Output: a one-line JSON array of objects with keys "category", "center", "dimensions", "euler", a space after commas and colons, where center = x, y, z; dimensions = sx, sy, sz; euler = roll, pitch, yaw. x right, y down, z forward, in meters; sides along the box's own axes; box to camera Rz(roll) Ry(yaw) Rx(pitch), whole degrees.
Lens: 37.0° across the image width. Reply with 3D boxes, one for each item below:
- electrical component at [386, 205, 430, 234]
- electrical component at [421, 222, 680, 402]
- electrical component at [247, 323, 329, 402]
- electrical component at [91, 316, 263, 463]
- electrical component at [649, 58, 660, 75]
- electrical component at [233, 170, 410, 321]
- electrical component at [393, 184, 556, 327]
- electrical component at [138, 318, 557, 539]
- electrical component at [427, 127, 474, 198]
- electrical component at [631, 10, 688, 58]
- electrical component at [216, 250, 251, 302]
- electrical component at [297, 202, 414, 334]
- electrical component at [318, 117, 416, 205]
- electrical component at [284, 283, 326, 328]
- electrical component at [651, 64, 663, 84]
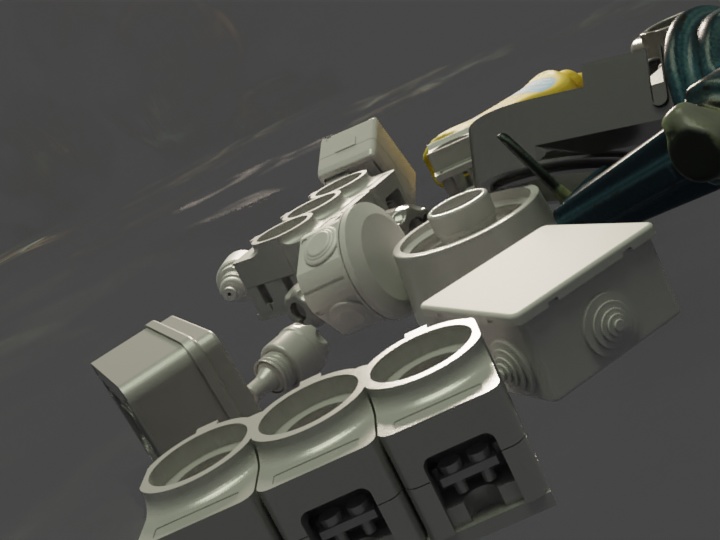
[{"category": "electrical component", "center": [0.028, -0.026, 0.837], "dimensions": [0.043, 0.043, 0.062], "euler": [-35, 14, -33]}, {"category": "electrical component", "center": [0.092, 0.019, 0.522], "dimensions": [0.100, 0.048, 0.100], "euler": [-31, 14, -22]}, {"category": "electrical component", "center": [-0.048, 0.060, 0.662], "dimensions": [0.035, 0.035, 0.061], "euler": [-13, 20, 45]}, {"category": "electrical component", "center": [-0.103, 0.074, 0.615], "dimensions": [0.057, 0.078, 0.113], "euler": [-33, 15, -18]}, {"category": "electrical component", "center": [0.226, -0.153, 0.950], "dimensions": [0.079, 0.043, 0.077], "euler": [-31, 14, -22]}, {"category": "electrical component", "center": [-0.027, -0.027, 0.900], "dimensions": [0.089, 0.061, 0.150], "euler": [-17, 16, 34]}, {"category": "electrical component", "center": [0.072, -0.016, 0.669], "dimensions": [0.108, 0.060, 0.108], "euler": [-25, 13, 6]}, {"category": "electrical component", "center": [-0.008, 0.081, 0.441], "dimensions": [0.150, 0.061, 0.089], "euler": [-25, 13, 5]}, {"category": "electrical component", "center": [0.086, -0.078, 0.882], "dimensions": [0.042, 0.063, 0.081], "euler": [-22, 14, 10]}, {"category": "electrical component", "center": [0.290, -0.196, 0.960], "dimensions": [0.054, 0.059, 0.095], "euler": [-30, 13, -17]}, {"category": "electrical component", "center": [-0.109, 0.010, 0.963], "dimensions": [0.040, 0.040, 0.078], "euler": [-23, 14, 12]}, {"category": "electrical component", "center": [0.000, 0.000, 0.708], "dimensions": [0.051, 0.080, 0.080], "euler": [-24, 12, 32]}, {"category": "electrical component", "center": [0.011, -0.082, 1.009], "dimensions": [0.062, 0.096, 0.061], "euler": [-20, 42, 24]}, {"category": "electrical component", "center": [-0.025, 0.017, 0.787], "dimensions": [0.035, 0.035, 0.061], "euler": [-11, 17, 48]}, {"category": "electrical component", "center": [0.236, -0.131, 0.822], "dimensions": [0.064, 0.042, 0.081], "euler": [-41, 20, -14]}]
